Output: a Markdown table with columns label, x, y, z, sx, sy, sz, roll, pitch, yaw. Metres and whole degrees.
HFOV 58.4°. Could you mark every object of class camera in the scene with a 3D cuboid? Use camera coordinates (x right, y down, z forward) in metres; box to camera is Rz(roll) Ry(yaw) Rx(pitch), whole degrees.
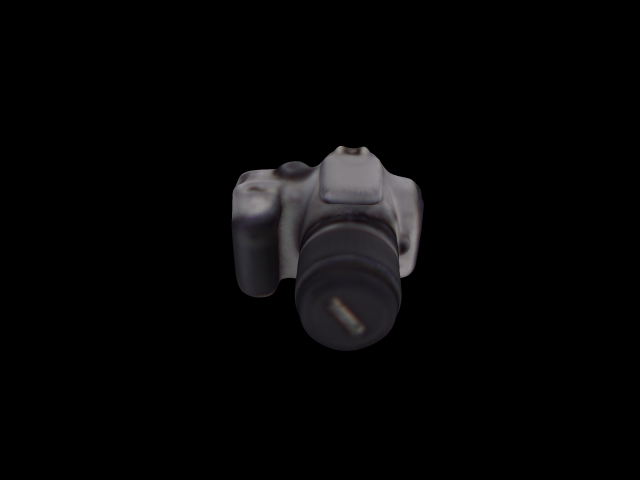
| label | x | y | z | sx | sy | sz | roll | pitch | yaw |
| --- | --- | --- | --- | --- | --- | --- | --- | --- | --- |
| camera | 0.004 | 0.001 | 0.400 | 0.143 | 0.101 | 0.137 | 1 | 34 | 2 |
